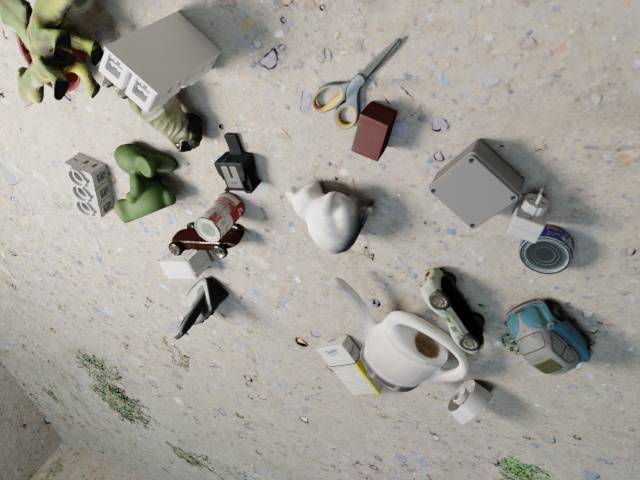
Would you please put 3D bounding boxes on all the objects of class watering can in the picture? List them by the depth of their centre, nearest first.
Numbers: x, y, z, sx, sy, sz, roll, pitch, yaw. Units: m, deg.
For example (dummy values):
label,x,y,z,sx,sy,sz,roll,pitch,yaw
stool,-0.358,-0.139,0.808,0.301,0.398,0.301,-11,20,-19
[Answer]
label,x,y,z,sx,sy,sz,roll,pitch,yaw
watering can,0.153,0.218,1.133,0.348,0.106,0.219,31,137,4

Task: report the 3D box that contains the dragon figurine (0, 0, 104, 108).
label,x,y,z,sx,sy,sz,roll,pitch,yaw
dragon figurine,-0.525,-0.399,0.952,0.244,0.124,0.401,37,134,9

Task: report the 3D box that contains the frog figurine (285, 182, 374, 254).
label,x,y,z,sx,sy,sz,roll,pitch,yaw
frog figurine,0.003,-0.050,0.991,0.159,0.125,0.135,25,156,-6
